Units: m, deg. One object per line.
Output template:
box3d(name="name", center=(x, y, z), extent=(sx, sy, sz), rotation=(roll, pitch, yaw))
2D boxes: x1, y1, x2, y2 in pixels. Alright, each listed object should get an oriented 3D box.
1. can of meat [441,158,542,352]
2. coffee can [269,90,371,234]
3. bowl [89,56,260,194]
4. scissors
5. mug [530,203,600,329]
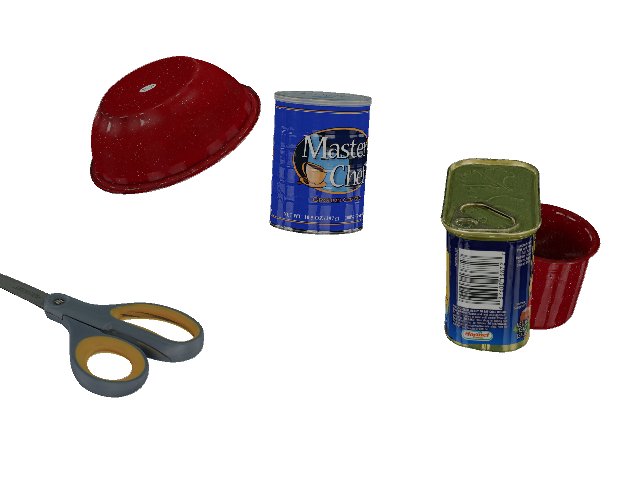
box3d(name="can of meat", center=(0.105, 0.008, 0.660), extent=(0.057, 0.084, 0.102), rotation=(3, 28, 9))
box3d(name="coffee can", center=(-0.001, -0.085, 1.137), extent=(0.103, 0.140, 0.103), rotation=(3, 12, -1))
box3d(name="bowl", center=(-0.135, -0.109, 0.909), extent=(0.162, 0.055, 0.162), rotation=(-17, 35, 12))
box3d(name="scissors", center=(-0.178, 0.057, 0.714), extent=(0.202, 0.016, 0.096), rotation=(10, 34, 15))
box3d(name="mug", center=(0.186, 0.019, 0.958), extent=(0.093, 0.081, 0.117), rotation=(-16, 40, -28))
